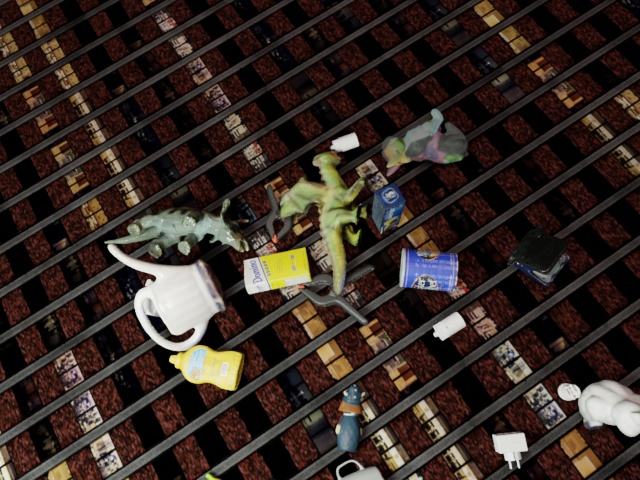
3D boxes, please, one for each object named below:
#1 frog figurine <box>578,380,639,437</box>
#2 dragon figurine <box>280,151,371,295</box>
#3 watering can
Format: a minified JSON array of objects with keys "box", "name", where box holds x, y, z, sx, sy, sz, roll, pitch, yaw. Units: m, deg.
[{"box":[0.681,0.384,1.185,0.137,0.124,0.157,0,-18,6],"name":"frog figurine"},{"box":[0.004,-0.072,1.431,0.243,0.416,0.120,12,-20,16],"name":"dragon figurine"},{"box":[-0.384,0.124,1.347,0.226,0.344,0.104,-28,16,-15],"name":"watering can"}]
